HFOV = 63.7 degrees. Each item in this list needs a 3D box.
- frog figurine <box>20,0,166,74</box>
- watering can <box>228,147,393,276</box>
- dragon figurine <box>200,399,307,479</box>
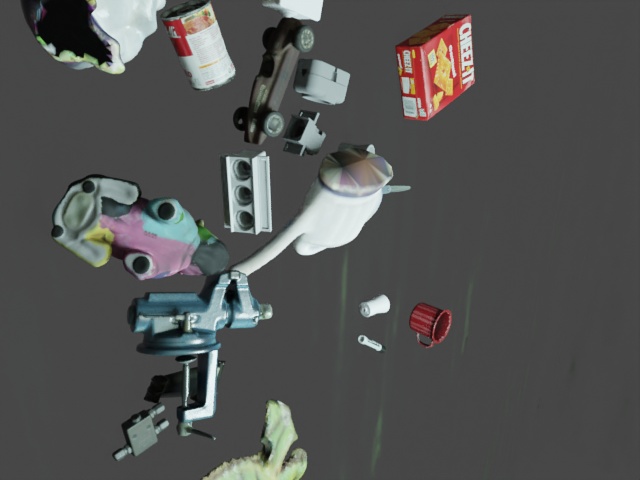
[{"bbox_3d":[-0.253,-0.272,0.587,0.135,0.122,0.163,53,29,-36],"label":"frog figurine"},{"bbox_3d":[0.003,-0.046,0.916,0.351,0.105,0.219,-23,149,-40],"label":"watering can"},{"bbox_3d":[-0.132,0.425,0.989,0.402,0.122,0.248,57,45,-45],"label":"dragon figurine"}]
